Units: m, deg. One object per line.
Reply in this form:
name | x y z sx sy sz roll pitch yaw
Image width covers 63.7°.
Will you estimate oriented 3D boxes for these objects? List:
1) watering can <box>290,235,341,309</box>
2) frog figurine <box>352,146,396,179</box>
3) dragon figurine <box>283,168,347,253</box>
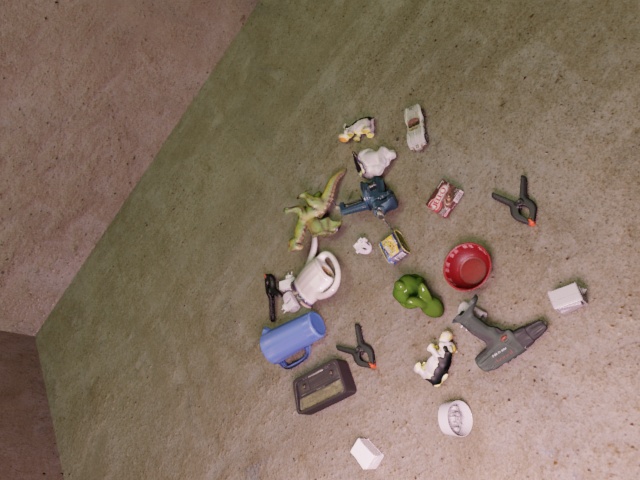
watering can | -0.027 0.125 2.049 0.223 0.103 0.355 -46 36 12
frog figurine | 0.222 -0.316 2.053 0.160 0.120 0.140 -19 42 -9
dragon figurine | 0.006 -0.107 2.120 0.410 0.120 0.247 -41 57 2
